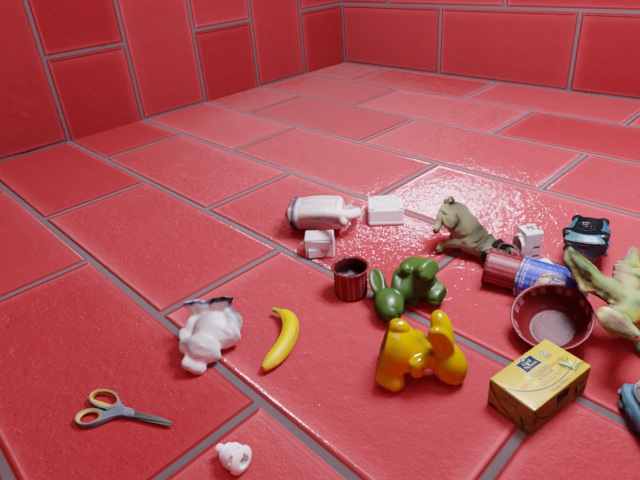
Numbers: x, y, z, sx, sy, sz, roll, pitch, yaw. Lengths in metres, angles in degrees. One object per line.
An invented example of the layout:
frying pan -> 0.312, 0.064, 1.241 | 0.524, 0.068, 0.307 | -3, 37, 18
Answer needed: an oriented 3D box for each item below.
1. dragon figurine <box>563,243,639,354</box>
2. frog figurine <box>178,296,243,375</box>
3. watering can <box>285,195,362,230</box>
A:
dragon figurine -> 0.617, 0.080, 1.079 | 0.242, 0.120, 0.419 | 34, 35, -7
frog figurine -> -0.240, 0.214, 1.123 | 0.137, 0.120, 0.162 | 2, 65, -5
watering can -> 0.005, -0.076, 1.510 | 0.224, 0.103, 0.350 | -1, 8, 10
